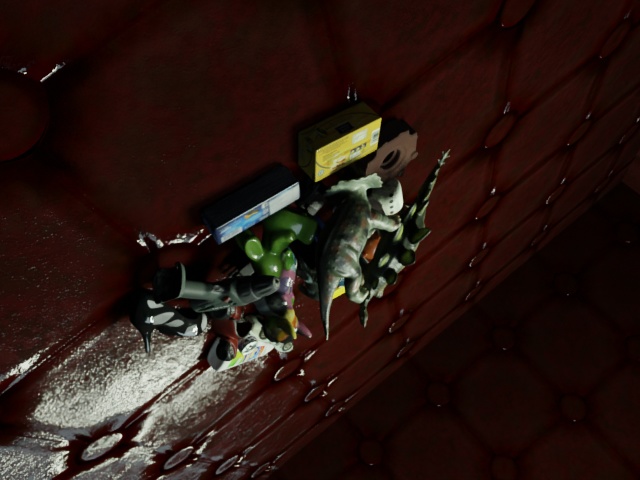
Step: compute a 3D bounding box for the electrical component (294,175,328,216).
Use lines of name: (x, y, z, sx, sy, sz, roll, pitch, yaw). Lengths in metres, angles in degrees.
electrical component: (-0.013, -0.098, 1.234, 0.075, 0.048, 0.119, -44, 151, 6)

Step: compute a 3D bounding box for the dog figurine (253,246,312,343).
dog figurine: (-0.090, 0.139, 1.297, 0.191, 0.219, 0.108, -48, 156, 15)

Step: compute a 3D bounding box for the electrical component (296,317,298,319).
electrical component: (-0.109, 0.208, 1.486, 0.058, 0.115, 0.134, -41, 153, -11)

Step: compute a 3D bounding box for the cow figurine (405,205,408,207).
cow figurine: (0.244, -0.031, 1.651, 0.167, 0.068, 0.098, -54, 158, 24)

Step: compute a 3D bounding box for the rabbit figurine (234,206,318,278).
rabbit figurine: (-0.102, 0.009, 1.163, 0.159, 0.121, 0.170, 16, 101, -34)

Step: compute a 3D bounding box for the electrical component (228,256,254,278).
electrical component: (-0.161, 0.067, 1.243, 0.102, 0.078, 0.045, -42, 110, -9)

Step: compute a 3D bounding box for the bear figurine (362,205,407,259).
bear figurine: (0.197, -0.007, 1.555, 0.195, 0.132, 0.120, -64, 174, 26)

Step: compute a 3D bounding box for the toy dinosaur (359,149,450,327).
toy dinosaur: (0.199, -0.006, 1.314, 0.471, 0.105, 0.198, -66, -172, -11)

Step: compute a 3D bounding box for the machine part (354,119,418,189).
machine part: (0.159, -0.203, 1.294, 0.179, 0.056, 0.179, -30, 150, -19)

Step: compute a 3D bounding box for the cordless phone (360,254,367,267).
cordless phone: (0.094, 0.040, 1.427, 0.089, 0.184, 0.146, -31, 152, -10)

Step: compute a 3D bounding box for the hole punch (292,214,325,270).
hole punch: (-0.003, -0.004, 1.294, 0.092, 0.142, 0.115, -28, 171, -22)

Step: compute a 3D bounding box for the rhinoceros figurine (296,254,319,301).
rhinoceros figurine: (-0.019, 0.084, 1.419, 0.073, 0.112, 0.190, -25, 131, -20)

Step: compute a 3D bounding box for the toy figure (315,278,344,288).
toy figure: (0.040, 0.090, 1.350, 0.058, 0.064, 0.154, -26, 172, 26)

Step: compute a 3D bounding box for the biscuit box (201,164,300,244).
biscuit box: (-0.139, -0.073, 1.089, 0.203, 0.063, 0.059, -31, 152, -18)

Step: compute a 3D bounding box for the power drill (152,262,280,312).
power drill: (-0.229, 0.098, 1.131, 0.232, 0.086, 0.207, -18, 164, 37)

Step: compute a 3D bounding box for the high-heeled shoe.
high-heeled shoe: (-0.329, 0.153, 1.205, 0.249, 0.086, 0.145, -29, 123, -64)

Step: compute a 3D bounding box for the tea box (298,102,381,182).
tea box: (0.039, -0.205, 1.120, 0.170, 0.068, 0.098, -28, 150, -22)

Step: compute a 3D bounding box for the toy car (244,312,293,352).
toy car: (-0.145, 0.268, 1.538, 0.056, 0.074, 0.201, -44, 139, 3)

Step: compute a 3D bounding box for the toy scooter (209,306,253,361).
toy scooter: (-0.214, 0.197, 1.326, 0.135, 0.075, 0.183, -22, 109, -65)

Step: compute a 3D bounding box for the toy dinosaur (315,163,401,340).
toy dinosaur: (0.051, 0.003, 1.168, 0.192, 0.131, 0.405, 35, 68, -38)
